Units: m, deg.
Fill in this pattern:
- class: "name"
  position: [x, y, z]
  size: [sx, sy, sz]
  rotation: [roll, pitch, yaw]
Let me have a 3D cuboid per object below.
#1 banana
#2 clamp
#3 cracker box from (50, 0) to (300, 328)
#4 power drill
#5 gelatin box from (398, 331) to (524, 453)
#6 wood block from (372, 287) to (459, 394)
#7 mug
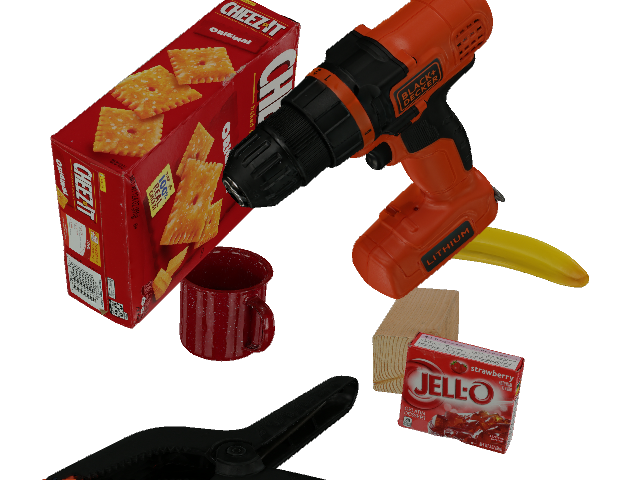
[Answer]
- class: "banana"
  position: [0.180, 0.014, 1.103]
  size: [0.198, 0.037, 0.069]
  rotation: [9, 35, 18]
- class: "clamp"
  position: [-0.043, 0.123, 0.576]
  size: [0.209, 0.036, 0.165]
  rotation: [-1, 20, -13]
- class: "cracker box"
  position: [-0.101, -0.060, 0.800]
  size: [0.072, 0.164, 0.213]
  rotation: [28, 50, 18]
- class: "power drill"
  position: [0.038, -0.043, 0.650]
  size: [0.057, 0.184, 0.187]
  rotation: [44, -13, 34]
- class: "gelatin box"
  position: [0.108, 0.118, 0.829]
  size: [0.089, 0.073, 0.030]
  rotation: [13, 23, 19]
- class: "wood block"
  position: [0.146, 0.147, 1.592]
  size: [0.091, 0.090, 0.205]
  rotation: [4, 18, 16]
- class: "mug"
  position: [-0.086, 0.067, 1.022]
  size: [0.117, 0.081, 0.093]
  rotation: [26, 33, 37]
